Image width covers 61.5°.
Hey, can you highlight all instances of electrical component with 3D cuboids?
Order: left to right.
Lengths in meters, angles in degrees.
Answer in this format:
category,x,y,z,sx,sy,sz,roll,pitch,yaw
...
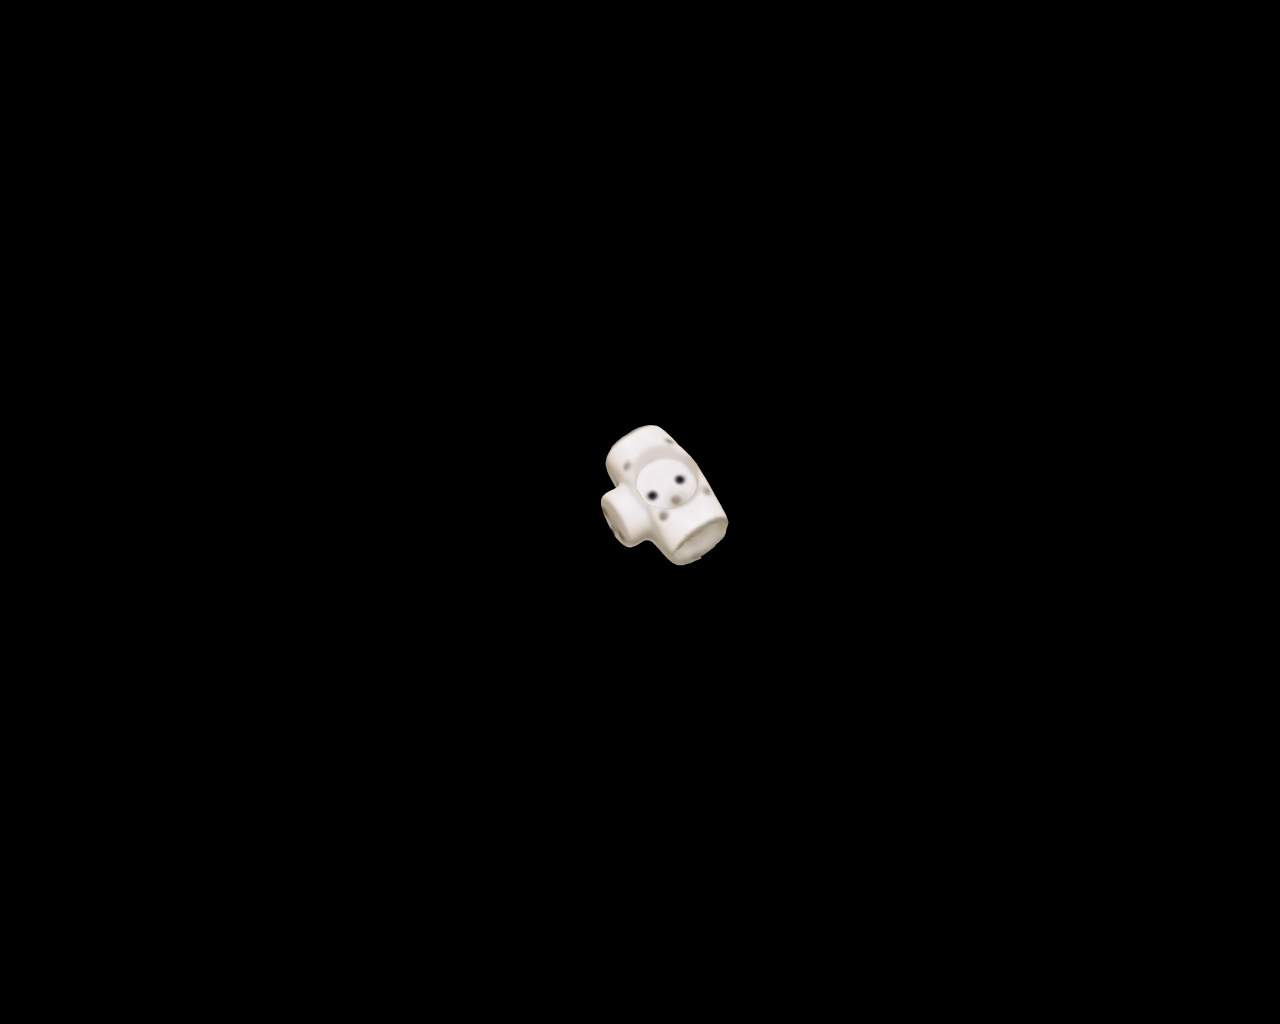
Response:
category,x,y,z,sx,sy,sz,roll,pitch,yaw
electrical component,0.001,-0.003,0.650,0.079,0.077,0.044,-29,-24,-14
